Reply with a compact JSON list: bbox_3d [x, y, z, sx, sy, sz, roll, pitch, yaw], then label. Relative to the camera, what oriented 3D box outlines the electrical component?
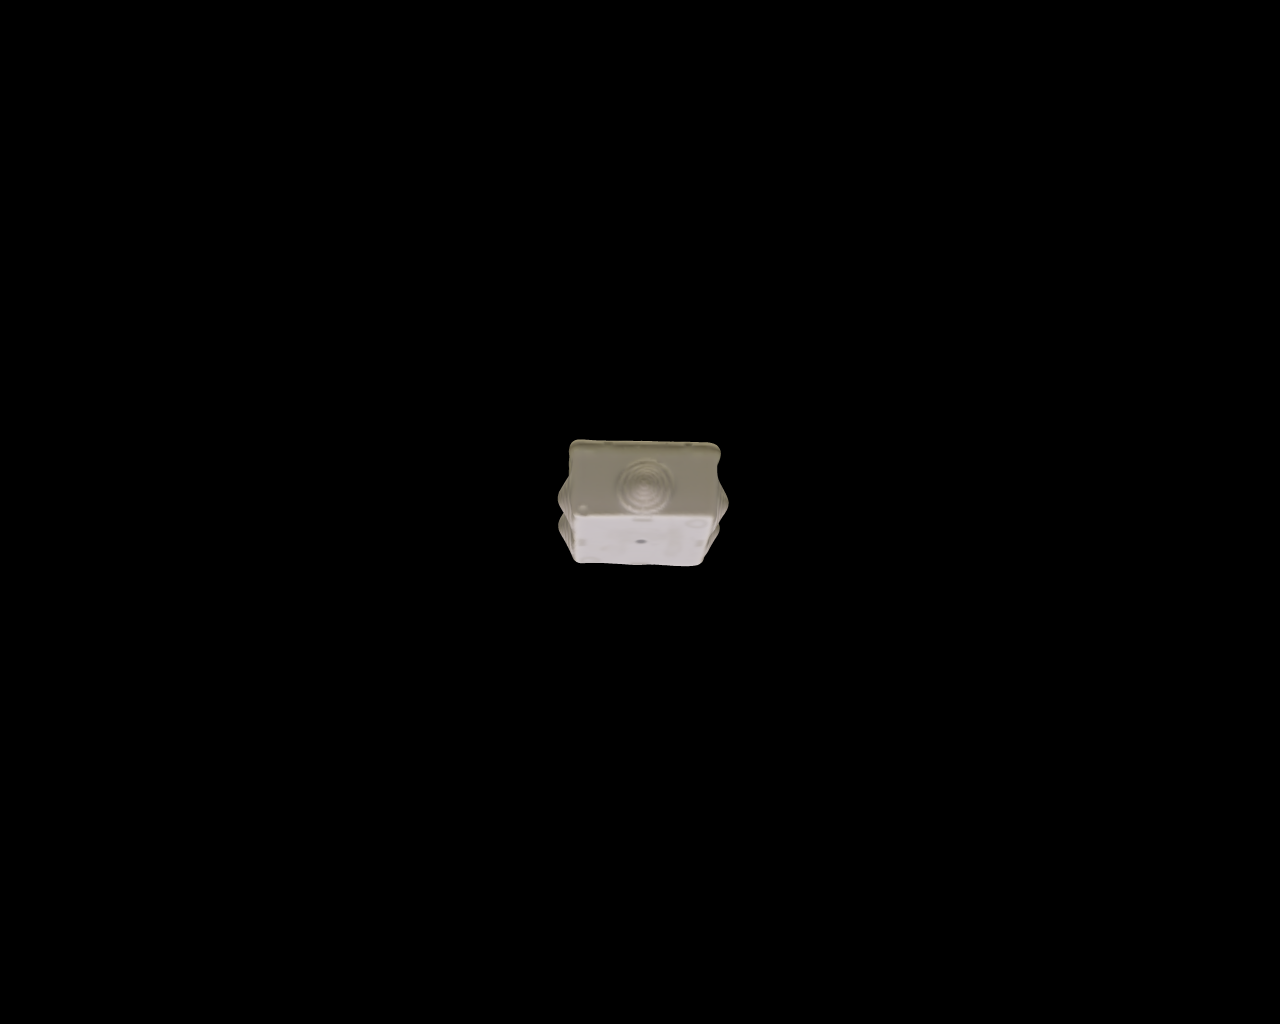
[{"bbox_3d":[0.001,-0.003,0.650,0.100,0.048,0.099,1,-23,-3],"label":"electrical component"}]
